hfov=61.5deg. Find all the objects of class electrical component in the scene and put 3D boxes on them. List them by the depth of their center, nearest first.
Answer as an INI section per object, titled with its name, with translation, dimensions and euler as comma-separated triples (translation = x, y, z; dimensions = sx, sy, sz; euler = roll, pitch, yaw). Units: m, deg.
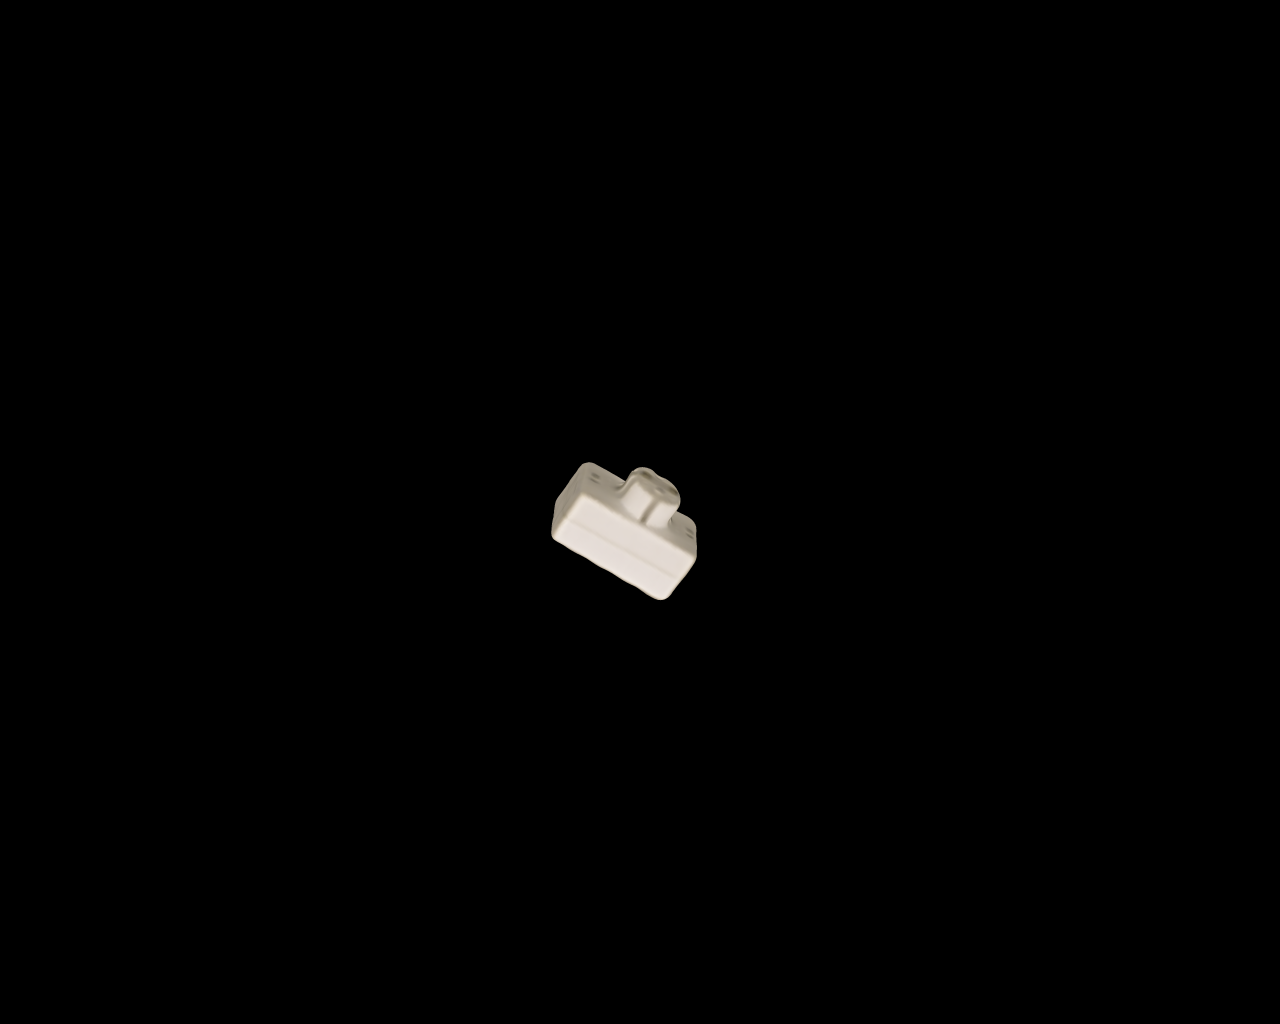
[electrical component]
translation = 0.001, -0.003, 0.650
dimensions = 0.083, 0.075, 0.047
euler = 30, 23, -14
